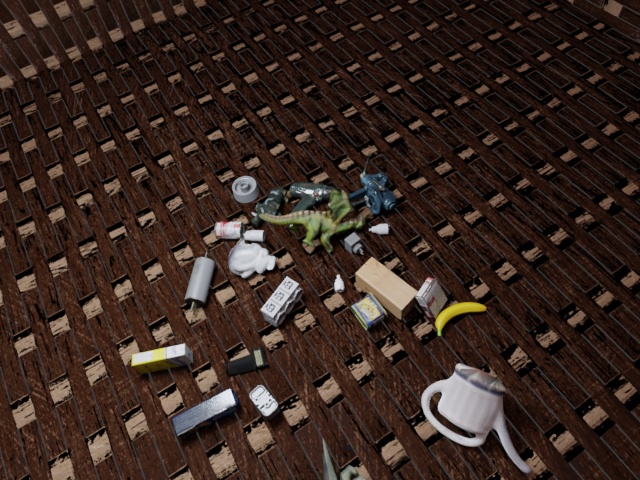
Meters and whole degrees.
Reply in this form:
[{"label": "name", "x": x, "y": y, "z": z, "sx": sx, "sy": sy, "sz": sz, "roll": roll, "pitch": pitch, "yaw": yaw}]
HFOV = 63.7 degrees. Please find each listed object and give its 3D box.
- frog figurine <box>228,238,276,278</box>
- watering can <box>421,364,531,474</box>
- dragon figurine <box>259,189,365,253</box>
[{"label": "frog figurine", "x": -0.248, "y": 0.080, "z": 1.876, "sx": 0.160, "sy": 0.123, "sz": 0.137, "roll": 26, "pitch": 96, "yaw": 12}, {"label": "watering can", "x": 0.473, "y": 0.504, "z": 1.496, "sx": 0.349, "sy": 0.104, "sz": 0.223, "roll": 24, "pitch": 96, "yaw": 19}, {"label": "dragon figurine", "x": 0.006, "y": -0.094, "z": 1.859, "sx": 0.240, "sy": 0.407, "sz": 0.125, "roll": -52, "pitch": 40, "yaw": 18}]
